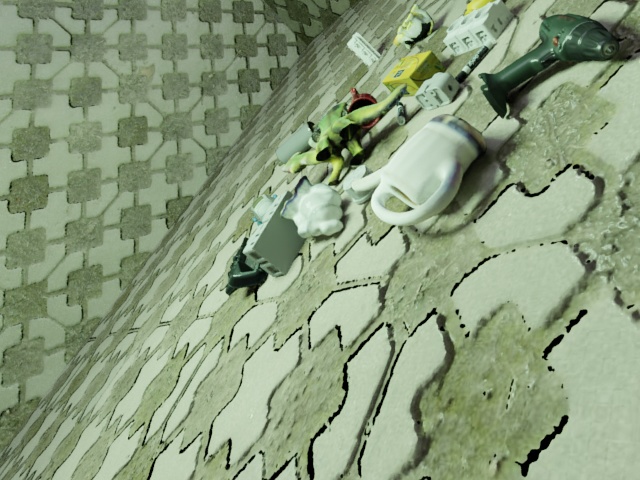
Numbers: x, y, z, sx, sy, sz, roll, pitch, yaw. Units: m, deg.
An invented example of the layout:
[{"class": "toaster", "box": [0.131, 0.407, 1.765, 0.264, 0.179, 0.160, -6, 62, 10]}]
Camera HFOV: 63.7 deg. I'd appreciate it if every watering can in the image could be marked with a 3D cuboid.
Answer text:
[{"class": "watering can", "box": [0.171, -0.134, 0.956, 0.224, 0.103, 0.352, -46, 22, 2]}]

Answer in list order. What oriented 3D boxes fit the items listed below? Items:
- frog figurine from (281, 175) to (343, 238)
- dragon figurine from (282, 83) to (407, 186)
[{"class": "frog figurine", "box": [0.004, -0.060, 1.200, 0.161, 0.120, 0.139, 31, 68, 33]}, {"class": "dragon figurine", "box": [0.052, -0.301, 1.377, 0.406, 0.121, 0.248, -42, 37, 18]}]
